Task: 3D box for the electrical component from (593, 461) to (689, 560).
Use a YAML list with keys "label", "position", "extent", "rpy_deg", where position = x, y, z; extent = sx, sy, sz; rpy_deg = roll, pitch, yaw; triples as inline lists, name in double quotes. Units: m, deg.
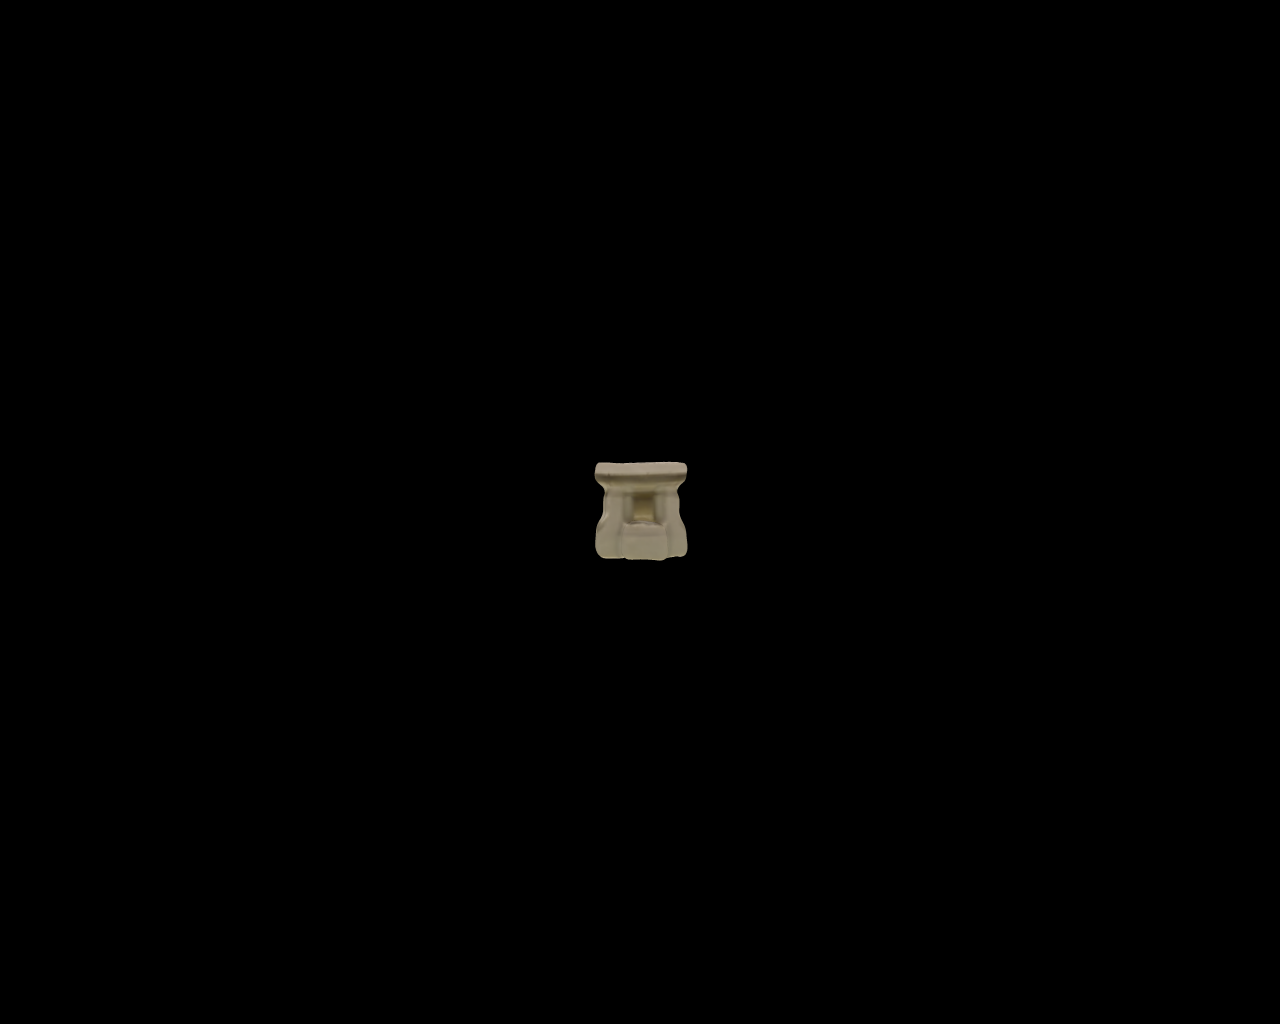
- label: "electrical component"
  position: [0.001, -0.003, 0.650]
  extent: [0.058, 0.057, 0.078]
  rpy_deg: [0, 2, -4]
